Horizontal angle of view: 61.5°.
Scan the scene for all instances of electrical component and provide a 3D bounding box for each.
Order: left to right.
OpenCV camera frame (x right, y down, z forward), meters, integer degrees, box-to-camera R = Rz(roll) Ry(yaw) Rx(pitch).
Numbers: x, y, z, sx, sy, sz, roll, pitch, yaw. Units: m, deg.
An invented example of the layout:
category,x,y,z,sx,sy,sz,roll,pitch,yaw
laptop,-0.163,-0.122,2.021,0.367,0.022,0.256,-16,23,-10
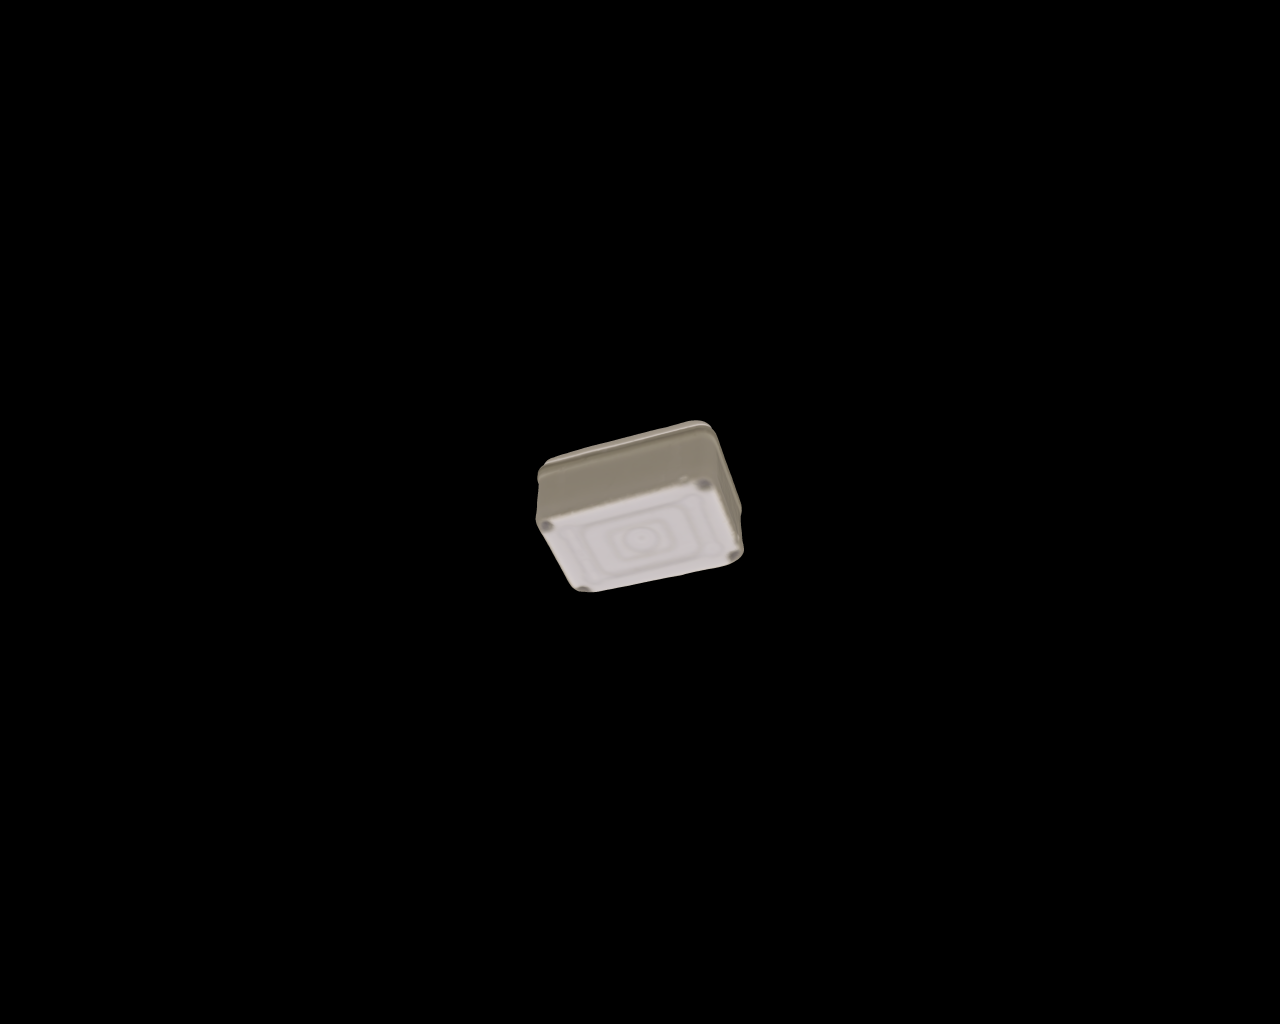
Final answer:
category,x,y,z,sx,sy,sz,roll,pitch,yaw
electrical component,0.001,-0.003,0.650,0.113,0.057,0.078,-13,-47,12
